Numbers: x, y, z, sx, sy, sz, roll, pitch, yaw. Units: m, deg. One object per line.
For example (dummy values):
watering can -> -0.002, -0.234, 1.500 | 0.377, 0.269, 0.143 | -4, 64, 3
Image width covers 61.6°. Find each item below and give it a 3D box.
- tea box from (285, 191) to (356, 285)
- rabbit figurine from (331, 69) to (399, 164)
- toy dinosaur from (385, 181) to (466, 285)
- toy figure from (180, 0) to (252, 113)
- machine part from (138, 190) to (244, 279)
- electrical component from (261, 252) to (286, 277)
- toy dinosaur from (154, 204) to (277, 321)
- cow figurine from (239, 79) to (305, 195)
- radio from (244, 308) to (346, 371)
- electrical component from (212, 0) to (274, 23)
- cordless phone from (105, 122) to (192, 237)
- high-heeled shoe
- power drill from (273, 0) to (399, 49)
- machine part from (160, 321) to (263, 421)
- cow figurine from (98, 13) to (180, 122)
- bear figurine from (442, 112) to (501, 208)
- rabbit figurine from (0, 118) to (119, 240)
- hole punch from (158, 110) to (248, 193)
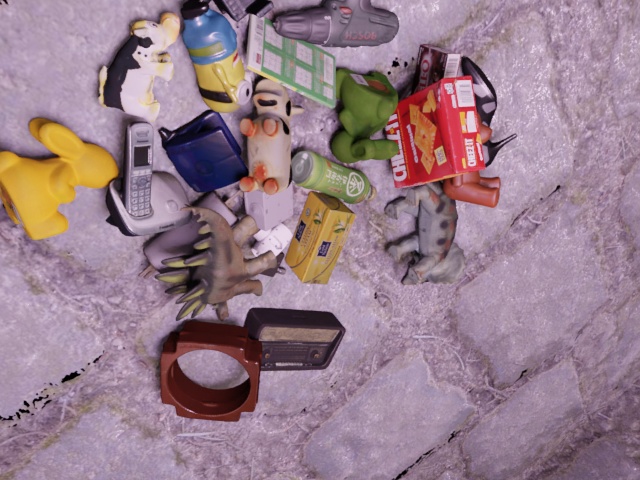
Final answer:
tea box -> -0.002, -0.003, 1.109 | 0.068, 0.098, 0.169 | 6, 113, -33
rabbit figurine -> 0.084, -0.211, 1.011 | 0.121, 0.159, 0.170 | -11, 139, -35
toy dinosaur -> 0.255, -0.041, 1.225 | 0.192, 0.131, 0.404 | -19, 123, -34
toy figure -> -0.166, -0.287, 0.846 | 0.082, 0.089, 0.179 | -57, 142, -32
machine part -> -0.235, -0.010, 0.985 | 0.243, 0.079, 0.079 | -40, 130, -1
electrical component -> -0.104, 0.044, 1.129 | 0.094, 0.021, 0.063 | 19, 108, -36
toy dinosaur -> -0.181, 0.049, 0.946 | 0.198, 0.105, 0.470 | -30, 157, -26
cow figurine -> -0.080, -0.176, 0.915 | 0.127, 0.086, 0.194 | -21, 113, -70
radio -> -0.066, 0.230, 1.232 | 0.229, 0.073, 0.131 | 9, 113, -32
electrical component -> -0.115, -0.366, 0.804 | 0.075, 0.119, 0.047 | -39, 130, 0
cordless phone -> -0.275, -0.105, 0.880 | 0.146, 0.089, 0.184 | -22, 129, -56
high-heeled shoe -> 0.324, -0.263, 1.169 | 0.145, 0.086, 0.248 | -27, 116, 27
power drill -> 0.046, -0.421, 0.887 | 0.232, 0.086, 0.207 | 0, 115, -31
machine part -> -0.224, 0.272, 1.117 | 0.202, 0.087, 0.200 | 7, 115, -1
cow figurine -> -0.273, -0.270, 0.812 | 0.098, 0.068, 0.167 | 13, 111, -28
bear figurine -> 0.318, -0.180, 1.105 | 0.120, 0.132, 0.195 | -46, 144, -63
rabbit figurine -> -0.403, -0.106, 0.828 | 0.173, 0.122, 0.162 | -25, 120, -32
hole punch -> -0.193, -0.143, 0.922 | 0.116, 0.092, 0.142 | -33, 133, -3
